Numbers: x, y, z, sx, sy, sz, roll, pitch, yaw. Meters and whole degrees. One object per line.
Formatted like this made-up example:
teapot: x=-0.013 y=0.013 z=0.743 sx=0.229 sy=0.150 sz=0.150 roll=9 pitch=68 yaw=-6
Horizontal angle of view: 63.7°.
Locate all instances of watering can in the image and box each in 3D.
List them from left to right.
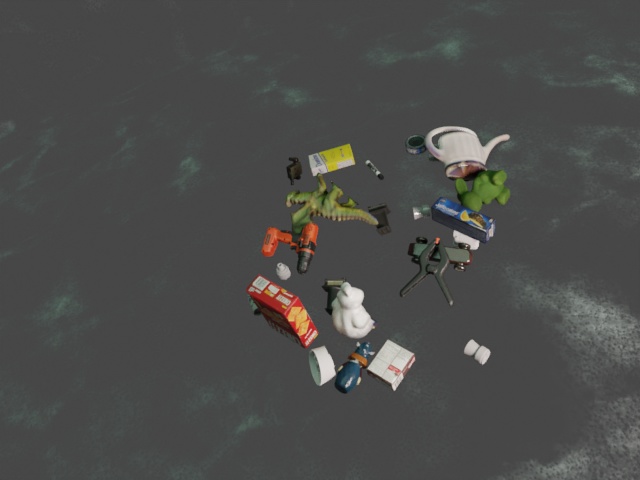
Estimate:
watering can: x=0.549 y=-0.318 z=1.861 sx=0.348 sy=0.102 sz=0.229 roll=1 pitch=61 yaw=-11

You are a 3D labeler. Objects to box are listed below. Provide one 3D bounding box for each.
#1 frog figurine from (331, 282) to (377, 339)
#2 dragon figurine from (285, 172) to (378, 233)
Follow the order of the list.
frog figurine: x=0.089 y=0.208 z=1.504 sx=0.123 sy=0.156 sz=0.139 roll=-36 pitch=48 yaw=-13
dragon figurine: x=0.006 y=-0.094 z=1.867 sx=0.243 sy=0.120 sz=0.417 roll=-45 pitch=48 yaw=0
